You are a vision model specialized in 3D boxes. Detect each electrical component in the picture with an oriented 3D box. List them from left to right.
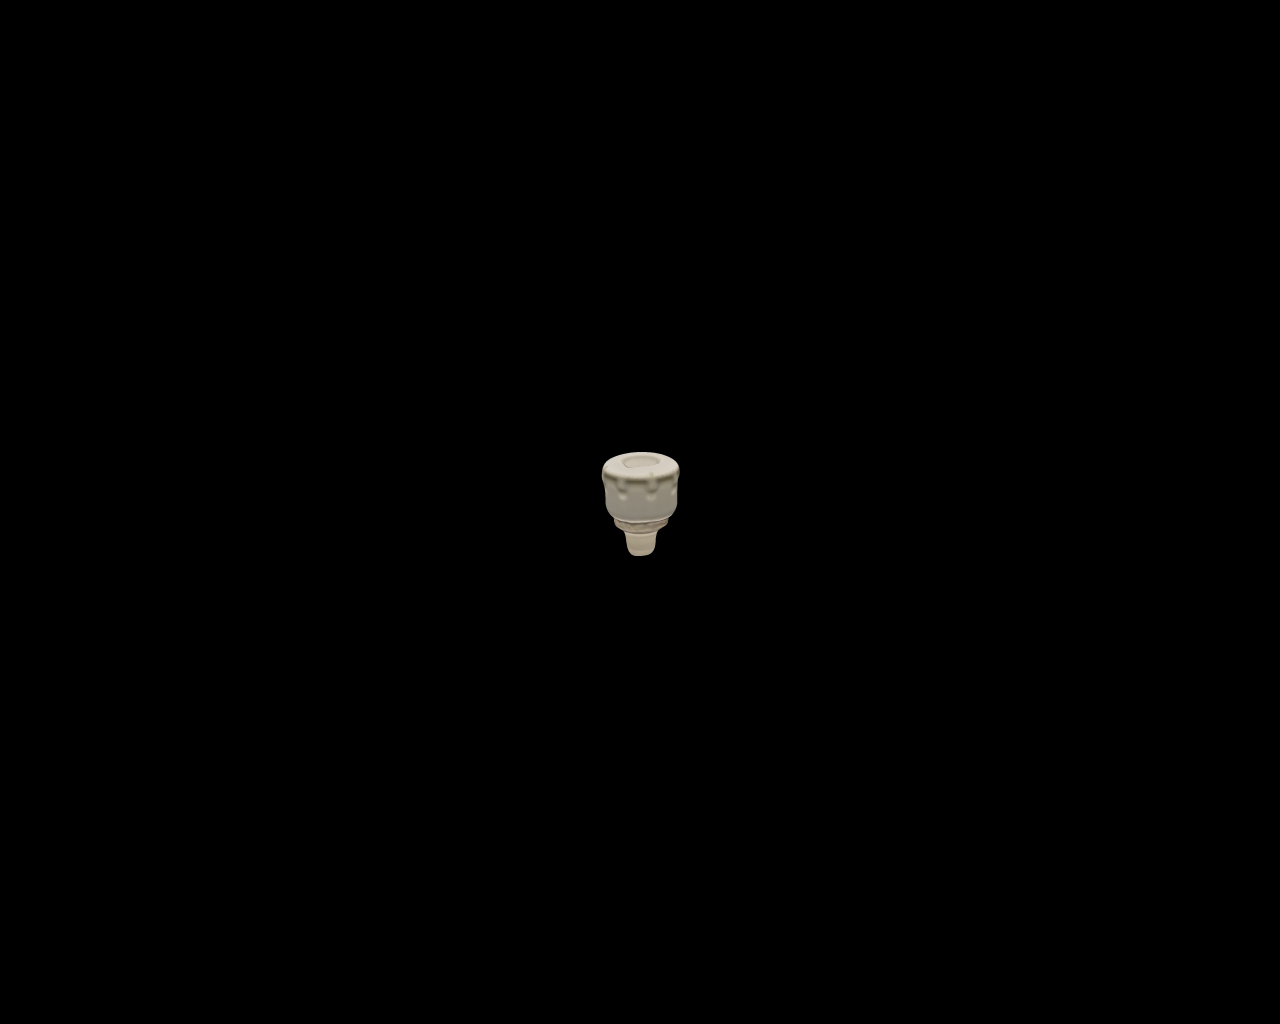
[{"bbox_3d":[0.001,-0.003,0.650,0.048,0.062,0.048,0,20,0],"label":"electrical component"}]
